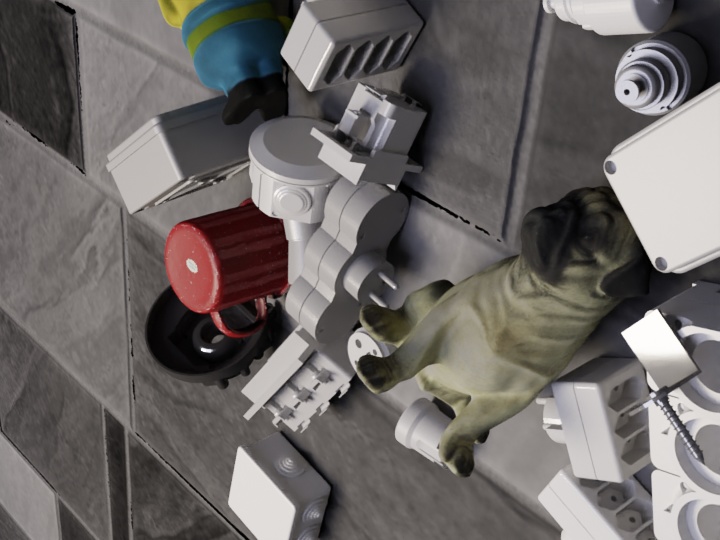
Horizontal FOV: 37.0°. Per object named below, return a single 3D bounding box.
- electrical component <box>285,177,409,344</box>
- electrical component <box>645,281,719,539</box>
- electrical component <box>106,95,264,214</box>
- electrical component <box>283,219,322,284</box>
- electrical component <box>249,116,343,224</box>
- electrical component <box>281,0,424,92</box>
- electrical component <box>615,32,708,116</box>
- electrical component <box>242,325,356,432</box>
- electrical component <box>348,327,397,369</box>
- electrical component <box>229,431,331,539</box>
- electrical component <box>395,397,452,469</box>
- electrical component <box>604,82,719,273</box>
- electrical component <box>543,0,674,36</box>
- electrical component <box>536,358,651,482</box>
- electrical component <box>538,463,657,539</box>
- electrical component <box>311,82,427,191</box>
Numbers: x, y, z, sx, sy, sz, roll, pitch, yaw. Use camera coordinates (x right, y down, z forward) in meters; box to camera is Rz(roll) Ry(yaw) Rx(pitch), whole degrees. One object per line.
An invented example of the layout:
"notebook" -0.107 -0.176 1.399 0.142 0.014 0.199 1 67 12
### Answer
"electrical component" 0.000 0.000 0.807 0.074 0.052 0.138 41 121 30
"electrical component" 0.213 0.092 0.601 0.089 0.062 0.150 14 118 47
"electrical component" -0.139 -0.099 0.900 0.109 0.109 0.056 -22 93 53
"electrical component" -0.042 -0.024 0.874 0.044 0.044 0.065 1 103 51
"electrical component" -0.045 -0.078 0.820 0.080 0.080 0.051 42 142 30
"electrical component" -0.015 -0.171 0.732 0.075 0.083 0.047 54 141 18
"electrical component" 0.155 -0.101 0.568 0.040 0.078 0.040 14 116 30
"electrical component" -0.043 0.085 0.910 0.063 0.078 0.121 41 140 -1
"electrical component" 0.025 0.057 0.820 0.045 0.055 0.045 26 127 41
"electrical component" -0.077 0.216 1.030 0.100 0.048 0.099 41 135 31
"electrical component" 0.057 0.127 0.830 0.046 0.040 0.040 32 131 30
"electrical component" 0.193 -0.054 0.557 0.113 0.057 0.078 -34 81 52
"electrical component" 0.135 -0.150 0.593 0.078 0.040 0.040 10 115 48
"electrical component" 0.146 0.095 0.697 0.077 0.047 0.065 -5 104 52
"electrical component" 0.160 0.175 0.720 0.083 0.047 0.075 50 139 22
"electrical component" 0.011 -0.094 0.751 0.042 0.081 0.063 39 112 32
